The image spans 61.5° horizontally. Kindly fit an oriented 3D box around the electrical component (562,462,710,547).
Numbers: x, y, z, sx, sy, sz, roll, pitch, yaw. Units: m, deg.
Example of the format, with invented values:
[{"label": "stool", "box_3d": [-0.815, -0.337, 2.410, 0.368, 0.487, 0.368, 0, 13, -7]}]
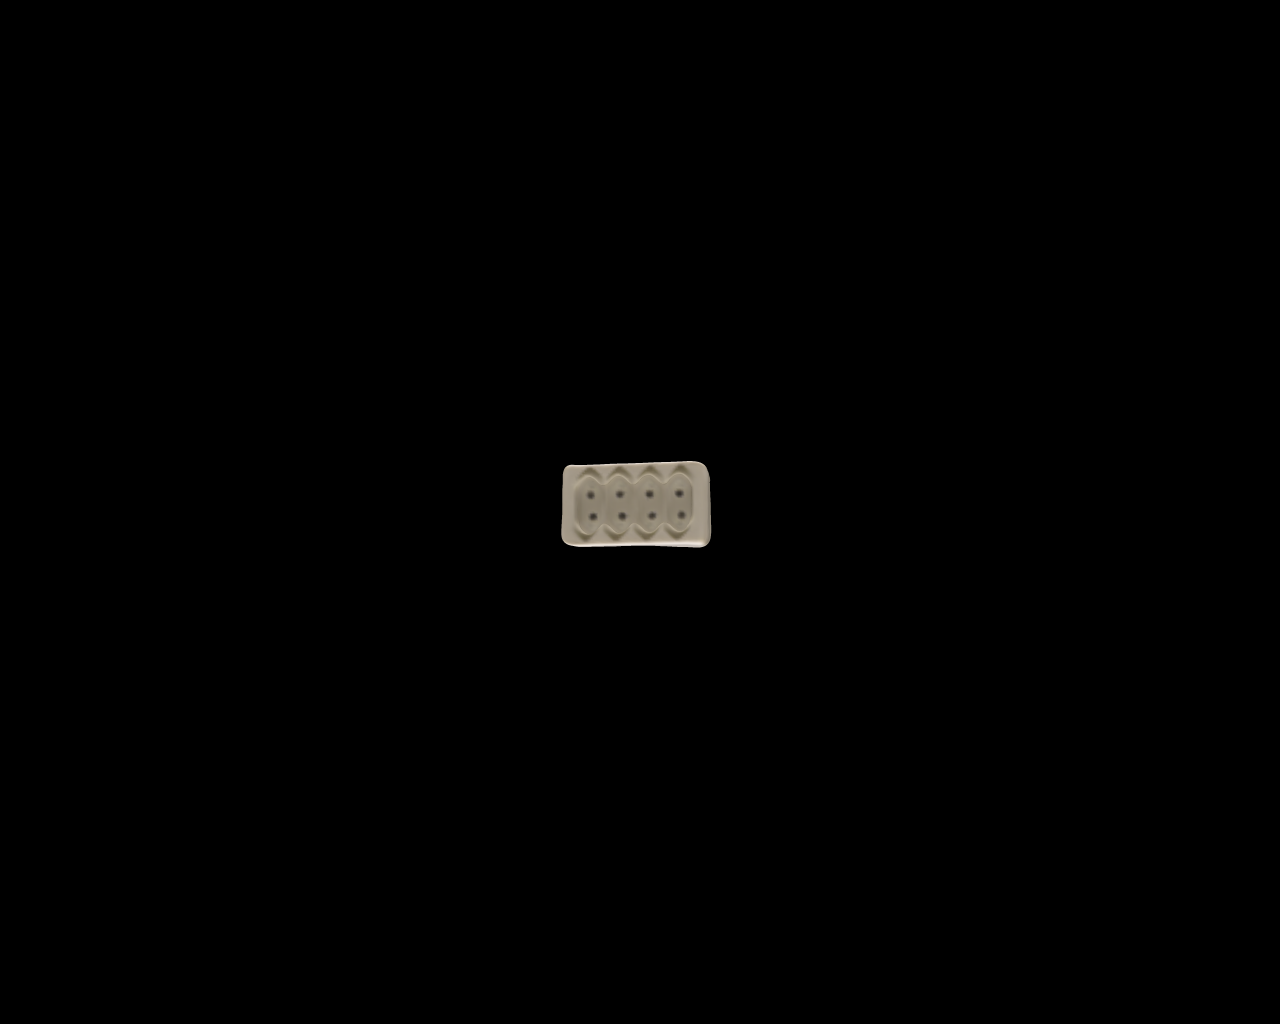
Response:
[{"label": "electrical component", "box_3d": [0.001, -0.003, 0.650, 0.083, 0.047, 0.075, 0, -3, 7]}]
